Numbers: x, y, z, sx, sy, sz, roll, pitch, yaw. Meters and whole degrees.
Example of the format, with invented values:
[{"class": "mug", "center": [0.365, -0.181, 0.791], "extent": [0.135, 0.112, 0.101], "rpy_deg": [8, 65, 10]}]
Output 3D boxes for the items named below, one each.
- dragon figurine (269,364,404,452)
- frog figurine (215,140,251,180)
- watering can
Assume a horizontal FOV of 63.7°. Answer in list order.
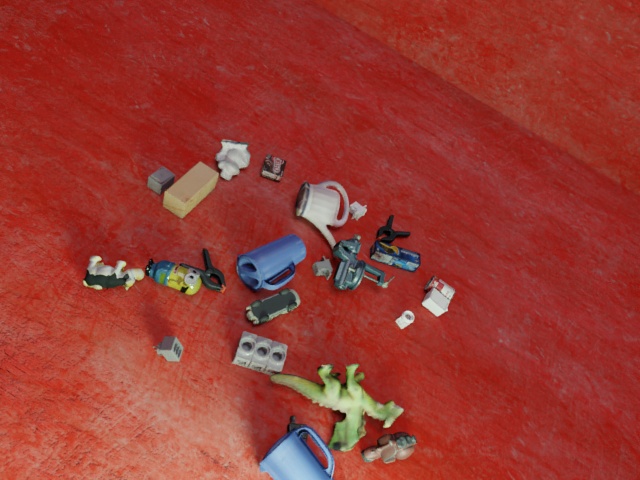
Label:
[{"class": "dragon figurine", "center": [0.055, 0.515, 1.578], "extent": [0.411, 0.119, 0.248], "rpy_deg": [-1, 61, -14]}, {"class": "frog figurine", "center": [-0.353, -0.316, 2.079], "extent": [0.137, 0.122, 0.160], "rpy_deg": [9, 86, -29]}, {"class": "watering can", "center": [0.006, -0.103, 2.053], "extent": [0.224, 0.102, 0.356], "rpy_deg": [16, 57, -12]}]
